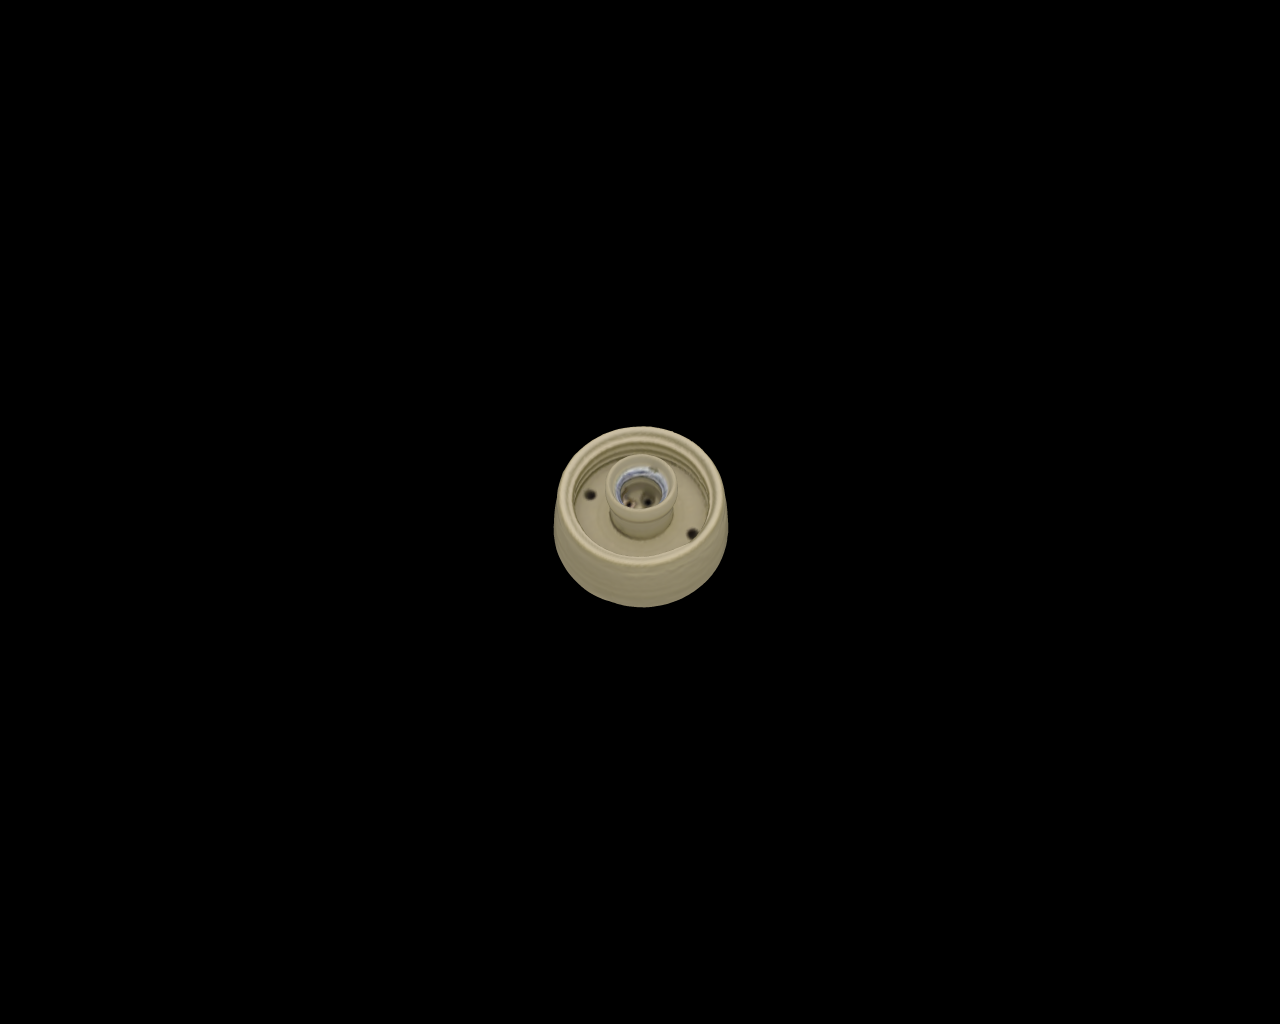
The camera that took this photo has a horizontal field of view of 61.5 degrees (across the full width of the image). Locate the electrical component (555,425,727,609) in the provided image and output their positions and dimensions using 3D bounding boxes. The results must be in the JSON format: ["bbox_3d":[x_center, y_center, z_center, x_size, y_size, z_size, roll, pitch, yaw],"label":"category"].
[{"bbox_3d":[0.001,-0.003,0.650,0.108,0.108,0.060,0,-31,0],"label":"electrical component"}]
